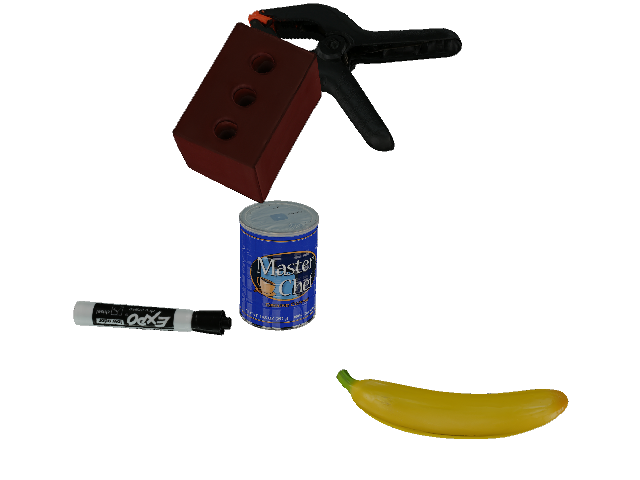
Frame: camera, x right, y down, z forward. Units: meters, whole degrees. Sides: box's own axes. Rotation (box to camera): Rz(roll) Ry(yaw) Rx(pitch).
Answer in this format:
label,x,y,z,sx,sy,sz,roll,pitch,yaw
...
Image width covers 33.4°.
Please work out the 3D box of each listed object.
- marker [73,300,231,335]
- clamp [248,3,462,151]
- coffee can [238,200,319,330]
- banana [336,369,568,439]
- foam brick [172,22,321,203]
label,x,y,z,sx,sy,sz,roll,pitch,yaw
marker,-0.127,0.059,0.810,0.121,0.020,0.020,3,0,9
clamp,0.024,-0.151,0.853,0.172,0.120,0.039,35,-25,22
coffee can,-0.055,0.032,1.393,0.103,0.140,0.103,1,25,-1
banana,0.112,0.135,0.883,0.198,0.037,0.069,8,35,-1
foam brick,-0.040,-0.072,0.605,0.053,0.078,0.051,24,-15,11
